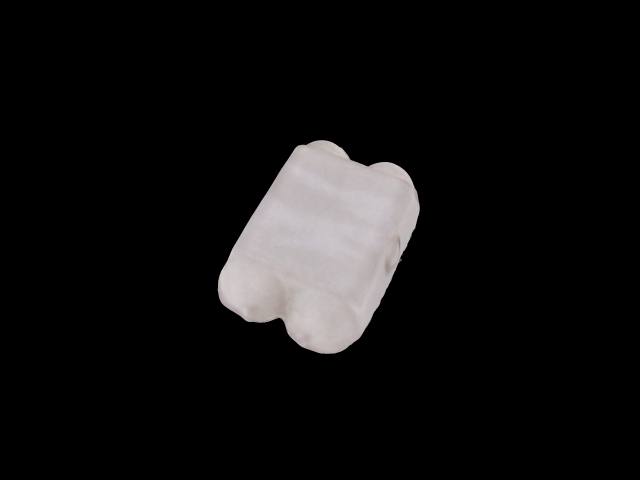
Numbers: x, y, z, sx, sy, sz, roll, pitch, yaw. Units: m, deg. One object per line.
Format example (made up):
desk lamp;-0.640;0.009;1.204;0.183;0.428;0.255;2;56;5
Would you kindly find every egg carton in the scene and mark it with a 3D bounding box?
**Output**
egg carton;0.004;0.001;0.400;0.107;0.069;0.150;21;62;12
